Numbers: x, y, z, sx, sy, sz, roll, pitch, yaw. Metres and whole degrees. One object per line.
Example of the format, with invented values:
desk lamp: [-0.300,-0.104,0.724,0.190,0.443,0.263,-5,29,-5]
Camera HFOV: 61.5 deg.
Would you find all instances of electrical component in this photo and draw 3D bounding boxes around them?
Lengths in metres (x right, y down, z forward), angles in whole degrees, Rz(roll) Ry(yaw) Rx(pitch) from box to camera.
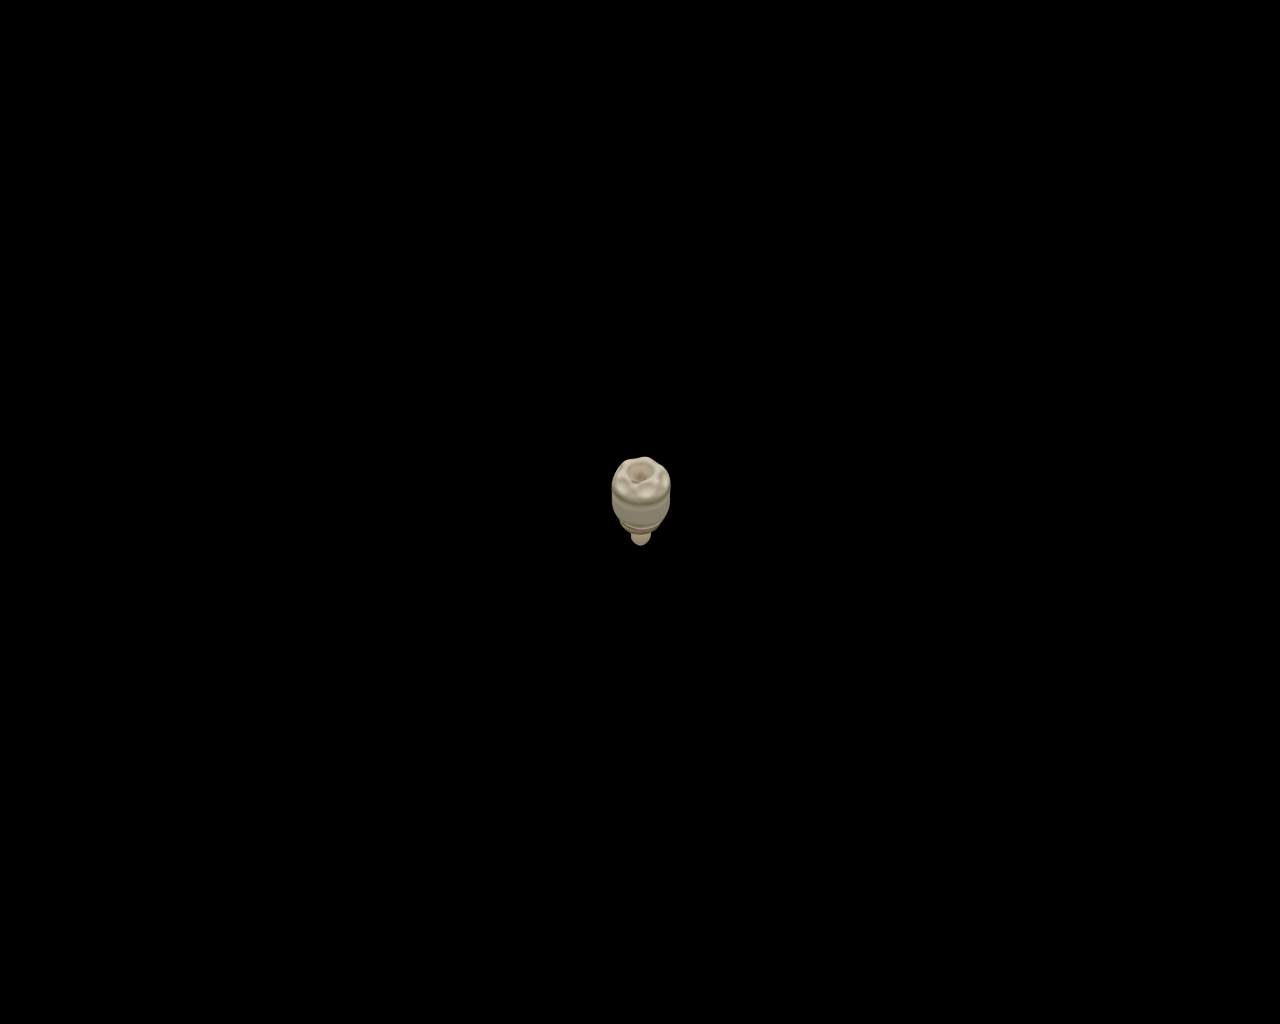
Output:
electrical component: [0.001,-0.003,0.650,0.035,0.061,0.035,0,43,0]
